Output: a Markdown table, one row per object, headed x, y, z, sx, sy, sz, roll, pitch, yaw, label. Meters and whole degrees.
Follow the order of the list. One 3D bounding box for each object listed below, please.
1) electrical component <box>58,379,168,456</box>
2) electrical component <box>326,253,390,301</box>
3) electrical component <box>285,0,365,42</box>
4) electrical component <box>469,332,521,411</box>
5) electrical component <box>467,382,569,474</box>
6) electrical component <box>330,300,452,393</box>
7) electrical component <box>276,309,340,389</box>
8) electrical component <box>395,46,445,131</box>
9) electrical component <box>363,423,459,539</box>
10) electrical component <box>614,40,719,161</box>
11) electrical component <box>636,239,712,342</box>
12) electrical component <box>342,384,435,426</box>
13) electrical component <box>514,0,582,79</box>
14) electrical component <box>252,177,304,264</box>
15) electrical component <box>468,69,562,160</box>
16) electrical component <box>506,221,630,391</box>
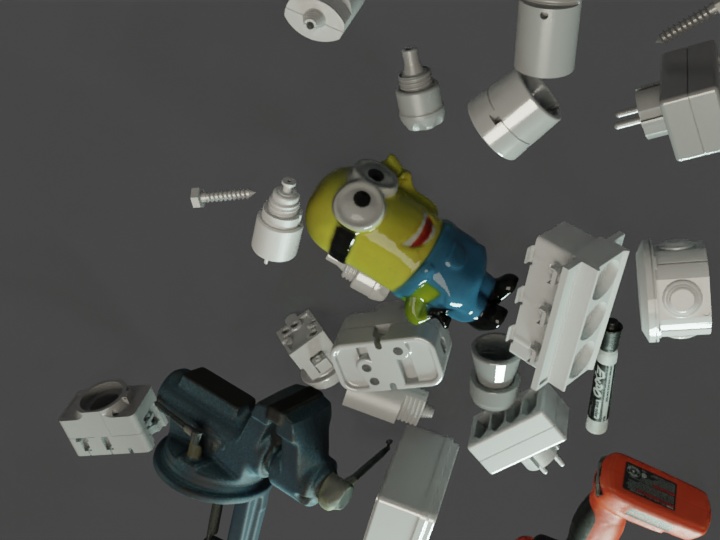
| x | y | z | sx | sy | sz | roll | pitch | yaw | label |
| --- | --- | --- | --- | --- | --- | --- | --- | --- | --- |
| -0.250 | 0.148 | 1.086 | 0.089 | 0.050 | 0.055 | -7 | 121 | 21 | electrical component |
| 0.000 | 0.000 | 0.919 | 0.061 | 0.035 | 0.035 | 28 | 127 | -1 | electrical component |
| -0.024 | -0.189 | 0.767 | 0.043 | 0.081 | 0.043 | 8 | 125 | 11 | electrical component |
| 0.118 | 0.089 | 0.938 | 0.045 | 0.045 | 0.055 | 7 | 125 | 12 | electrical component |
| 0.155 | 0.155 | 0.973 | 0.083 | 0.047 | 0.075 | -32 | 109 | 29 | electrical component |
| 0.029 | 0.066 | 0.940 | 0.095 | 0.059 | 0.053 | -8 | 121 | 21 | electrical component |
| -0.041 | 0.074 | 0.971 | 0.048 | 0.066 | 0.055 | -36 | 121 | -3 | electrical component |
| 0.043 | -0.138 | 0.811 | 0.035 | 0.035 | 0.061 | -4 | 120 | 19 | electrical component |
| 0.044 | 0.221 | 1.012 | 0.056 | 0.108 | 0.108 | 19 | 127 | 7 | electrical component |
| 0.214 | -0.113 | 0.746 | 0.076 | 0.083 | 0.047 | -13 | 119 | 24 | electrical component |
| 0.241 | 0.015 | 0.830 | 0.051 | 0.080 | 0.080 | -4 | 122 | 13 | electrical component |
| 0.029 | 0.117 | 0.985 | 0.081 | 0.043 | 0.043 | 20 | 127 | 3 | electrical component |
| 0.132 | -0.180 | 0.750 | 0.043 | 0.043 | 0.081 | 8 | 125 | 12 | electrical component |
| -0.067 | -0.043 | 0.906 | 0.040 | 0.040 | 0.078 | 19 | 127 | 4 | electrical component |
| 0.115 | -0.117 | 0.793 | 0.055 | 0.055 | 0.047 | 44 | 121 | -15 | electrical component |
| 0.164 | 0.027 | 0.866 | 0.063 | 0.079 | 0.121 | 33 | 133 | 31 | electrical component |
